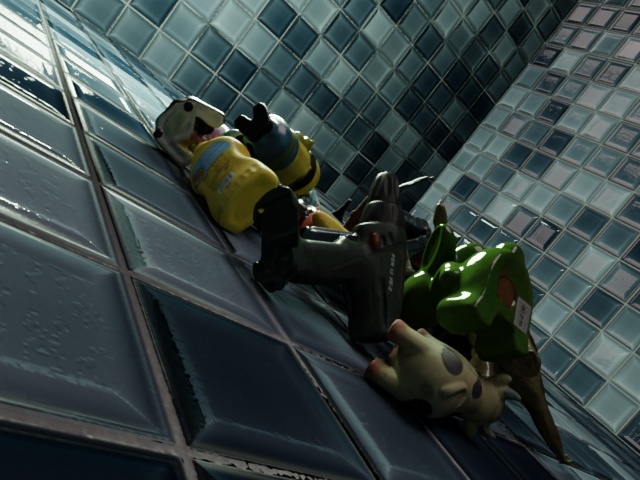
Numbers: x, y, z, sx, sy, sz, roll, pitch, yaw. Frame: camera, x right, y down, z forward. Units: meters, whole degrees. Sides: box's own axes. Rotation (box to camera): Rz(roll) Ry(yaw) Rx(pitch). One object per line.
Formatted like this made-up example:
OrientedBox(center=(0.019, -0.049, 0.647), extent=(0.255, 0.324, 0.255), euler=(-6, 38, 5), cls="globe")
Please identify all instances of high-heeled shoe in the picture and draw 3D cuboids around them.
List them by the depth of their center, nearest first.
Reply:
OrientedBox(center=(-0.002, -0.003, 1.121), extent=(0.086, 0.145, 0.249), euler=(40, 35, 2), cls="high-heeled shoe")

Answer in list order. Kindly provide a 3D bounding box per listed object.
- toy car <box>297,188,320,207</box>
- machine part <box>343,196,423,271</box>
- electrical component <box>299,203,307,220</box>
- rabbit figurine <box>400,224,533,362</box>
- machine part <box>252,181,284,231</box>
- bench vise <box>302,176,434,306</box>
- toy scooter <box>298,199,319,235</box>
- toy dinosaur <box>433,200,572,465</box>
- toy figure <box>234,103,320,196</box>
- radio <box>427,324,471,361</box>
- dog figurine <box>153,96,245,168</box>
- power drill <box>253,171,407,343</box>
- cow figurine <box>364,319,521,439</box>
OrientedBox(center=(-0.048, -0.092, 1.171), extent=(0.102, 0.109, 0.162), euler=(40, 8, -35), cls="toy car")
OrientedBox(center=(0.155, 0.006, 1.016), extent=(0.201, 0.087, 0.201), euler=(40, 10, 15), cls="machine part")
OrientedBox(center=(-0.062, -0.040, 0.872), extent=(0.047, 0.075, 0.119), euler=(32, 5, -43), cls="electrical component")
OrientedBox(center=(0.158, 0.060, 0.661), extent=(0.121, 0.159, 0.170), euler=(29, -27, -32), cls="rabbit figurine")
OrientedBox(center=(-0.085, -0.050, 0.784), extent=(0.084, 0.039, 0.139), euler=(42, -26, -13), cls="machine part")
OrientedBox(center=(0.063, 0.015, 0.768), extent=(0.240, 0.223, 0.129), euler=(8, -9, -35), cls="bench vise")
OrientedBox(center=(0.004, 0.005, 0.927), extent=(0.135, 0.075, 0.184), euler=(34, 11, -24), cls="toy scooter")
OrientedBox(center=(0.274, 0.156, 0.806), extent=(0.471, 0.105, 0.198), euler=(67, 24, 0), cls="toy dinosaur")
OrientedBox(center=(-0.062, -0.132, 0.832), extent=(0.180, 0.082, 0.089), euler=(41, 41, -62), cls="toy figure")
OrientedBox(center=(0.158, 0.124, 0.931), extent=(0.131, 0.073, 0.230), euler=(32, 8, -46), cls="radio")
OrientedBox(center=(-0.174, -0.152, 0.941), extent=(0.191, 0.108, 0.219), euler=(36, 2, 2), cls="dog figurine")
OrientedBox(center=(0.022, 0.001, 0.638), extent=(0.086, 0.232, 0.207), euler=(-16, -25, 42), cls="power drill")
OrientedBox(center=(0.142, 0.156, 0.588), extent=(0.127, 0.085, 0.194), euler=(35, 2, 31), cls="cow figurine")
